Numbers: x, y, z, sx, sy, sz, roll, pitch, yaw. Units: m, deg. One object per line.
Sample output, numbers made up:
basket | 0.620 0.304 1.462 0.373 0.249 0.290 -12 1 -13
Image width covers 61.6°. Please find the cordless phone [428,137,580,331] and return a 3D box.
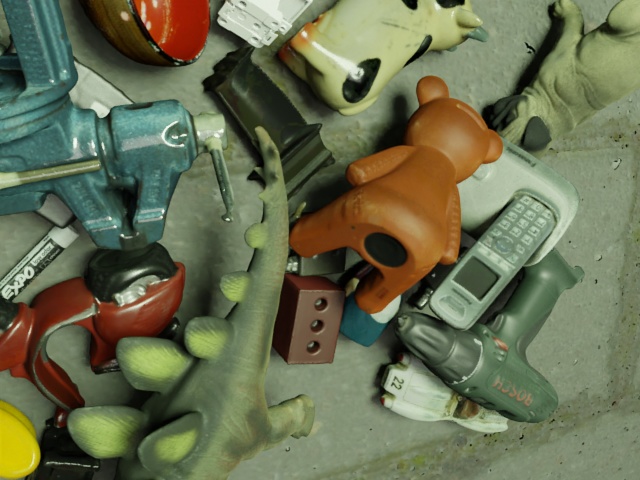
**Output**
cordless phone | 0.151 -0.010 0.545 0.184 0.147 0.088 -47 159 -9

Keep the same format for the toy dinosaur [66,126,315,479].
toy dinosaur | -0.095 0.147 0.441 0.198 0.105 0.471 10 101 -59

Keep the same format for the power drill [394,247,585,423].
power drill | 0.203 0.082 0.596 0.232 0.086 0.207 42 63 -21

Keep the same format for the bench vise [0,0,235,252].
bench vise | -0.167 -0.099 0.311 0.224 0.129 0.240 -4 124 -4

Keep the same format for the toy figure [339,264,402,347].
toy figure | 0.071 0.036 0.567 0.064 0.058 0.154 31 86 -53

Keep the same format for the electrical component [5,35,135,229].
electrical component | -0.198 -0.077 0.412 0.134 0.058 0.115 40 86 -27

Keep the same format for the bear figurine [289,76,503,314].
bear figurine | 0.079 -0.049 0.491 0.120 0.132 0.196 40 50 -11

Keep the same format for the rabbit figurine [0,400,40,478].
rabbit figurine | -0.299 0.164 0.398 0.162 0.122 0.173 4 82 -28

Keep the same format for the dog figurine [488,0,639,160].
dog figurine | 0.279 -0.156 0.557 0.121 0.172 0.190 35 79 -17

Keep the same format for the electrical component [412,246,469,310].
electrical component | 0.132 0.033 0.613 0.094 0.021 0.063 -43 116 -10

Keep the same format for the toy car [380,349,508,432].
toy car | 0.159 0.182 0.643 0.201 0.056 0.073 19 94 -28

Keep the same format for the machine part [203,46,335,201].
machine part | -0.048 -0.103 0.488 0.084 0.039 0.138 -38 117 -7

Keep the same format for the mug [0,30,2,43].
mug | -0.274 -0.154 0.346 0.109 0.081 0.107 -47 125 -13

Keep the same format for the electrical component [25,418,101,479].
electrical component | -0.231 0.224 0.462 0.048 0.075 0.119 17 91 -27

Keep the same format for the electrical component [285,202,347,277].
electrical component | 0.000 -0.001 0.530 0.102 0.045 0.078 3 100 -26

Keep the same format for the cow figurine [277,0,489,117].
cow figurine | 0.069 -0.193 0.494 0.195 0.086 0.127 -47 111 -11

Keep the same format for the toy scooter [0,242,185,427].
toy scooter | -0.192 0.084 0.446 0.184 0.075 0.135 -22 120 -22
